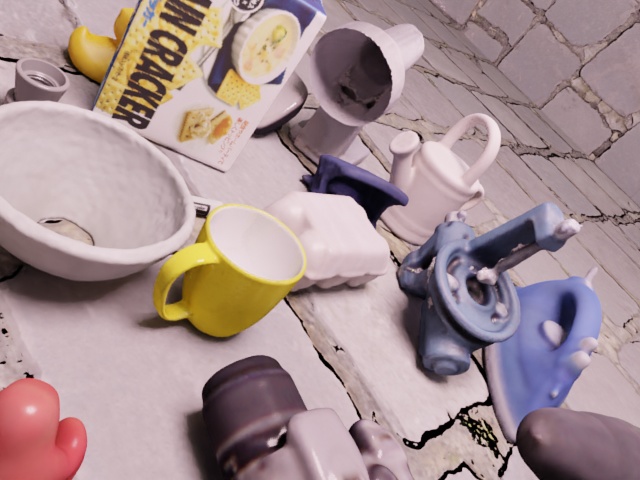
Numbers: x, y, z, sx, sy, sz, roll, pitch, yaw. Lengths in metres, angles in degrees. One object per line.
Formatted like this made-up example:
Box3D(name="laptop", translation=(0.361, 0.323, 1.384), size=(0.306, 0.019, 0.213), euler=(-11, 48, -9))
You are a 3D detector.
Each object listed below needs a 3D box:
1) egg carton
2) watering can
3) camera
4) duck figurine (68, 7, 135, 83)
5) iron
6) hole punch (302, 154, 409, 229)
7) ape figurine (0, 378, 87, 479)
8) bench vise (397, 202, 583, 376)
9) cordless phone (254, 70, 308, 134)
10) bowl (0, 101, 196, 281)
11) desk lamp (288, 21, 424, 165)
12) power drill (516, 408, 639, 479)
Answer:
Box3D(name="egg carton", translation=(0.006, 0.002, 0.620), size=(0.151, 0.069, 0.107), euler=(-1, 50, -48))
Box3D(name="watering can", translation=(0.167, -0.092, 0.791), size=(0.173, 0.193, 0.100), euler=(0, 49, -47))
Box3D(name="camera", translation=(-0.013, 0.144, 0.390), size=(0.144, 0.100, 0.136), euler=(4, 46, -44))
Box3D(name="duck figurine", translation=(-0.221, -0.222, 0.645), size=(0.105, 0.086, 0.077), euler=(13, 40, -37))
Box3D(name="iron", translation=(0.288, 0.126, 0.696), size=(0.118, 0.141, 0.259), euler=(40, 31, 0))
Box3D(name="hole punch", translation=(0.045, -0.068, 0.730), size=(0.109, 0.091, 0.101), euler=(23, 35, -26))
Box3D(name="ape figurine", translation=(-0.157, 0.105, 0.293), size=(0.078, 0.092, 0.076), euler=(27, 33, -21))
Box3D(name="bench vise", translation=(0.173, 0.016, 0.636), size=(0.122, 0.219, 0.207), euler=(17, 38, -33))
Box3D(name="cordless phone", translation=(-0.064, -0.245, 0.747), size=(0.147, 0.185, 0.094), euler=(47, 32, 12))
Box3D(name="bowl", translation=(-0.188, -0.026, 0.443), size=(0.168, 0.074, 0.167), euler=(28, 33, -20))
Box3D(name="desk lamp", translation=(0.049, -0.199, 0.782), size=(0.118, 0.213, 0.204), euler=(43, 31, 4))
Box3D(name="power drill", translation=(0.157, 0.196, 0.402), size=(0.230, 0.208, 0.075), euler=(19, 37, -31))
